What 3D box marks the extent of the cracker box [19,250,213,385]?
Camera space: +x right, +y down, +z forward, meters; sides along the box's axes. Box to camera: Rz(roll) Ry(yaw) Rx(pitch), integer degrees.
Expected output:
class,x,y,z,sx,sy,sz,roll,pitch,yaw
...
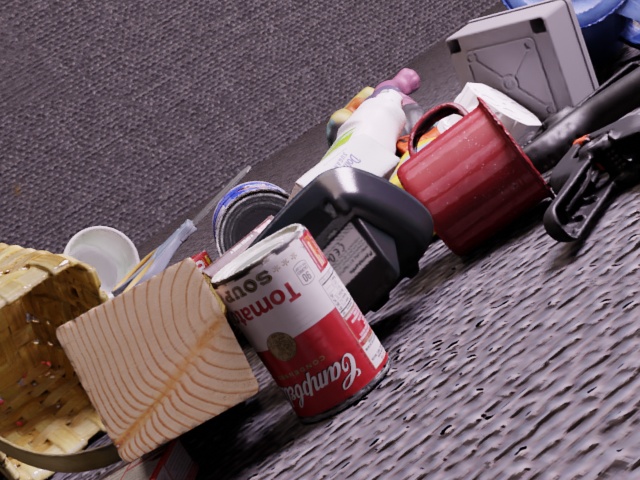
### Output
class,x,y,z,sx,sy,sz,roll,pitch,yaw
cracker box,-0.219,0.110,1.169,0.164,0.072,0.213,-23,12,45

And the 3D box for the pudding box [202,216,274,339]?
class,x,y,z,sx,sy,sz,roll,pitch,yaw
pudding box,-0.066,0.041,0.951,0.090,0.039,0.113,-41,-19,-28

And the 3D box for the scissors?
class,x,y,z,sx,sy,sz,roll,pitch,yaw
scissors,-0.147,0.000,1.124,0.202,0.016,0.096,-42,16,10

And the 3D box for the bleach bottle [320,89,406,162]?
class,x,y,z,sx,sy,sz,roll,pitch,yaw
bleach bottle,0.031,-0.067,1.055,0.103,0.068,0.250,-29,24,48

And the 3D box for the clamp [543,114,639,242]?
class,x,y,z,sx,sy,sz,roll,pitch,yaw
clamp,0.196,-0.055,0.684,0.120,0.039,0.171,-29,9,17

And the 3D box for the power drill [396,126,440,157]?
class,x,y,z,sx,sy,sz,roll,pitch,yaw
power drill,0.171,-0.122,1.101,0.187,0.057,0.184,-31,9,-1

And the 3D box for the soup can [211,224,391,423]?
class,x,y,z,sx,sy,sz,roll,pitch,yaw
soup can,-0.011,0.049,0.646,0.068,0.102,0.068,-32,9,5

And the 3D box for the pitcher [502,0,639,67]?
class,x,y,z,sx,sy,sz,roll,pitch,yaw
pitcher,0.264,-0.241,1.068,0.145,0.149,0.242,-12,-6,17

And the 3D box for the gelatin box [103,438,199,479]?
class,x,y,z,sx,sy,sz,roll,pitch,yaw
gelatin box,-0.116,0.161,0.643,0.073,0.030,0.089,-33,7,7

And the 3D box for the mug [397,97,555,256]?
class,x,y,z,sx,sy,sz,roll,pitch,yaw
mug,0.104,-0.051,0.774,0.081,0.117,0.093,-37,-31,10

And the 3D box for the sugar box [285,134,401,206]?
class,x,y,z,sx,sy,sz,roll,pitch,yaw
sugar box,-0.006,0.001,0.852,0.093,0.048,0.176,-40,-17,-42

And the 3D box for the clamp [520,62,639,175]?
class,x,y,z,sx,sy,sz,roll,pitch,yaw
clamp,0.201,-0.089,0.837,0.210,0.036,0.164,-36,0,-5

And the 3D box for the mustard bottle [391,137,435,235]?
class,x,y,z,sx,sy,sz,roll,pitch,yaw
mustard bottle,0.092,-0.049,0.958,0.096,0.058,0.191,-45,4,22

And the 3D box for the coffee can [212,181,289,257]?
class,x,y,z,sx,sy,sz,roll,pitch,yaw
coffee can,-0.065,-0.010,1.160,0.103,0.103,0.140,-33,9,-3

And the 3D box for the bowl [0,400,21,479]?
class,x,y,z,sx,sy,sz,roll,pitch,yaw
bowl,-0.349,0.220,1.075,0.162,0.055,0.162,-32,8,5

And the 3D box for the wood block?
class,x,y,z,sx,sy,sz,roll,pitch,yaw
wood block,-0.102,0.079,0.709,0.090,0.090,0.206,-28,-3,-8
